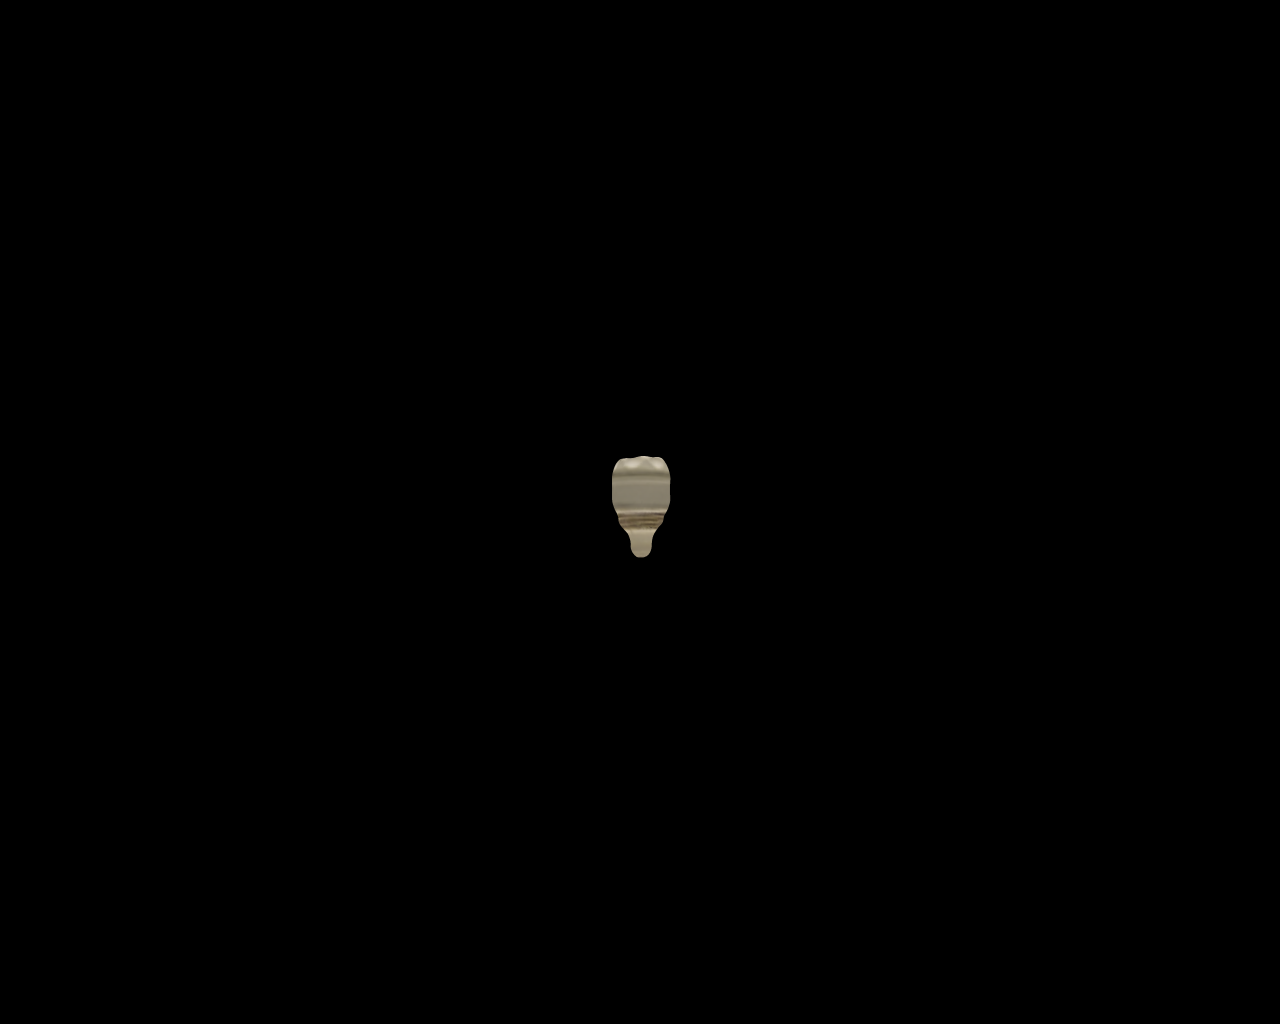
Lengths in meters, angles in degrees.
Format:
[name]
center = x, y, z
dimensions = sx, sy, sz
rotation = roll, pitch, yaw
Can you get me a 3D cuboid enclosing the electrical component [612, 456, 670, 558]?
[electrical component]
center = 0.001, -0.003, 0.650
dimensions = 0.035, 0.061, 0.035
rotation = 0, -2, 0
